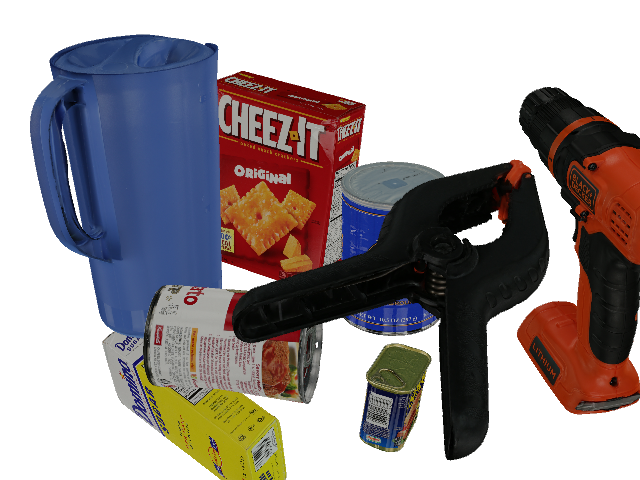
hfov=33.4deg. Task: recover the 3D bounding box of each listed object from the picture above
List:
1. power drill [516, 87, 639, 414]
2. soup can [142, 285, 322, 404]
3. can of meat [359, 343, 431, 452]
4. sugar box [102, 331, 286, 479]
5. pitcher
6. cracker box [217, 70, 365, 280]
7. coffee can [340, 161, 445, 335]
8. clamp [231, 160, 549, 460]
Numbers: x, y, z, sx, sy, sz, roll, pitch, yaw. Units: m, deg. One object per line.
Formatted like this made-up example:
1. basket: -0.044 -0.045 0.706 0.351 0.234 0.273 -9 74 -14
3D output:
1. power drill: 0.176 0.007 0.721 0.057 0.188 0.184 -9 34 -11
2. soup can: -0.054 0.065 0.680 0.102 0.068 0.068 4 1 10
3. can of meat: 0.084 0.179 1.212 0.057 0.084 0.102 15 25 15
4. sugar box: -0.110 0.147 0.922 0.176 0.093 0.048 28 53 28
5. pitcher: -0.150 -0.041 0.886 0.149 0.243 0.145 -6 23 -9
6. cracker box: -0.048 -0.065 1.199 0.164 0.214 0.072 19 28 24
7. coffee can: 0.070 0.007 1.040 0.103 0.140 0.103 0 27 0
8. clamp: 0.058 0.023 0.480 0.120 0.039 0.171 38 56 24
